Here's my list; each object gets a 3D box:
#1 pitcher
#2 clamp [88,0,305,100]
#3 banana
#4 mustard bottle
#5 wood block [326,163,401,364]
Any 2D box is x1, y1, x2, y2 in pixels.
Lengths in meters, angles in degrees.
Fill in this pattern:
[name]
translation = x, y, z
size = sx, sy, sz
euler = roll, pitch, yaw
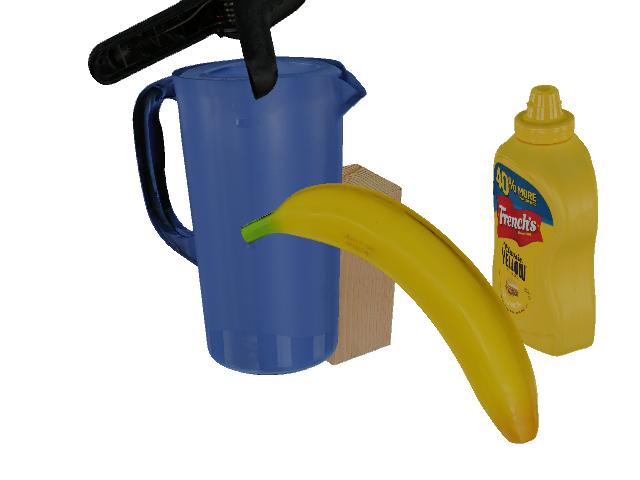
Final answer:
[pitcher]
translation = -0.054, -0.023, 0.848
size = 0.144, 0.243, 0.149
euler = -11, 19, -29
[clamp]
translation = -0.049, -0.139, 0.656
size = 0.120, 0.039, 0.171
euler = 20, 51, 24
[banana]
translation = 0.051, 0.025, 0.581
size = 0.198, 0.070, 0.037
euler = 37, 25, 14
[mustard bottle]
translation = 0.160, -0.019, 0.769
size = 0.058, 0.192, 0.096
euler = -13, 28, -16
[wood block]
translation = 0.028, 0.028, 1.249
size = 0.090, 0.206, 0.090
euler = -16, 32, -32
